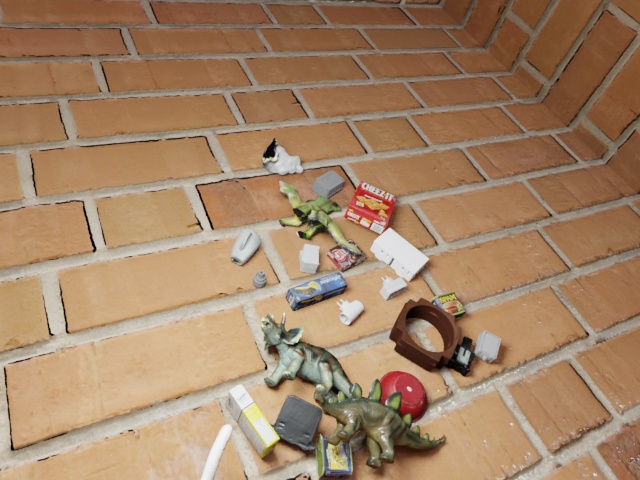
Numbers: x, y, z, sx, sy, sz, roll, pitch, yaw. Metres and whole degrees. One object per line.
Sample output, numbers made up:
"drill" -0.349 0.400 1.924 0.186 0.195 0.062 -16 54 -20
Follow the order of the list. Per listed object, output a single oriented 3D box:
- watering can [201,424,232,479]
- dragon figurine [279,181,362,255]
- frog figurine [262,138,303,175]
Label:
"watering can" -0.285 0.593 1.116 0.104 0.219 0.354 18 43 23
"dragon figurine" 0.006 -0.096 1.913 0.411 0.119 0.247 30 39 8
"frog figurine" -0.149 -0.313 2.069 0.157 0.121 0.140 32 24 -42
